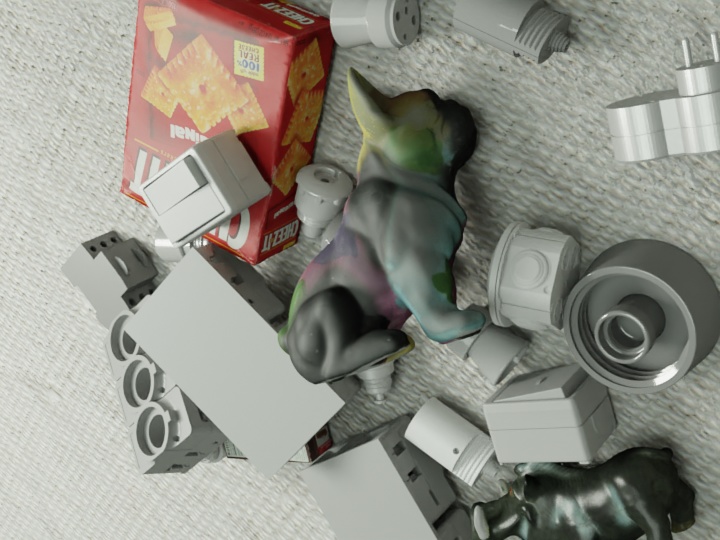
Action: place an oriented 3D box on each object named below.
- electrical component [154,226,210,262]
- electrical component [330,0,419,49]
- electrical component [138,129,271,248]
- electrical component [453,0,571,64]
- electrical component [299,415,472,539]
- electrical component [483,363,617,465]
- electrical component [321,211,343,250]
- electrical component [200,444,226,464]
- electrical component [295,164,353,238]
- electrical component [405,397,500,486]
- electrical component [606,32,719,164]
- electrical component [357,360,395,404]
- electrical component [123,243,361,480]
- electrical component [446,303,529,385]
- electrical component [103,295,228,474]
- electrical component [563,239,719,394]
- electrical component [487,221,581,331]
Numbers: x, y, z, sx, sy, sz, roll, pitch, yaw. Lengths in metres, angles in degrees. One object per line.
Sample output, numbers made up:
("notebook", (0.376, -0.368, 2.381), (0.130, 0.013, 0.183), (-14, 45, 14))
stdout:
("electrical component", (-0.157, -0.027, 1.011), (0.078, 0.040, 0.040), (3, 111, 34))
("electrical component", (0.012, -0.192, 0.822), (0.055, 0.045, 0.045), (7, 113, 32))
("electrical component", (-0.134, -0.062, 0.877), (0.096, 0.061, 0.061), (-28, 95, 39))
("electrical component", (0.111, -0.174, 0.761), (0.081, 0.043, 0.043), (31, 124, 20))
("electrical component", (0.043, 0.234, 0.971), (0.105, 0.060, 0.186), (-30, 91, 39))
("electrical component", (0.143, 0.113, 0.849), (0.096, 0.062, 0.061), (-9, 104, 37))
("electrical component", (0.000, 0.000, 0.894), (0.077, 0.079, 0.043), (31, 164, 20))
("electrical component", (-0.154, 0.175, 1.080), (0.048, 0.062, 0.048), (14, 117, 30))
("electrical component", (-0.035, -0.056, 0.913), (0.048, 0.048, 0.062), (33, 131, 19))
("electrical component", (0.083, 0.149, 0.918), (0.081, 0.043, 0.043), (34, 125, 18))
("electrical component", (0.227, -0.117, 0.700), (0.138, 0.052, 0.073), (-4, 106, 36))
("electrical component", (0.012, 0.079, 0.939), (0.040, 0.040, 0.078), (2, 110, 34))
("electrical component", (-0.102, 0.076, 0.955), (0.186, 0.060, 0.105), (45, 111, 5))
("electrical component", (0.101, 0.059, 0.866), (0.055, 0.045, 0.045), (39, 126, 16))
("electrical component", (-0.189, 0.110, 1.034), (0.089, 0.062, 0.150), (-41, 59, 32))
("electrical component", (0.200, 0.038, 0.779), (0.108, 0.060, 0.108), (14, 117, 30))
("electrical component", (0.130, 0.006, 0.803), (0.051, 0.080, 0.080), (11, 115, 25))
